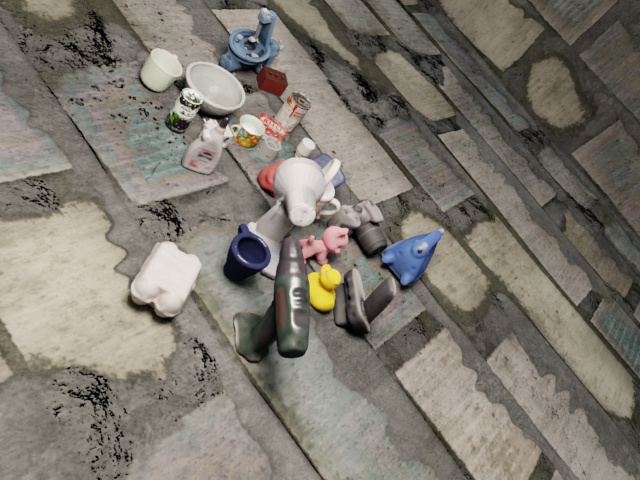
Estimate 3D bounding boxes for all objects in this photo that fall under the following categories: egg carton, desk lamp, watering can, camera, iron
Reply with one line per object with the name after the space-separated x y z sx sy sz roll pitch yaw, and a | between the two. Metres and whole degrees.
-0.292 0.075 1.097 0.107 0.069 0.150 32 41 -15 | egg carton
-0.074 -0.055 1.282 0.118 0.213 0.203 26 43 -21 | desk lamp
-0.020 -0.131 1.408 0.173 0.193 0.101 21 45 -26 | watering can
0.117 -0.031 1.514 0.144 0.100 0.136 -10 63 -45 | camera
0.281 0.020 1.578 0.118 0.141 0.259 49 40 6 | iron

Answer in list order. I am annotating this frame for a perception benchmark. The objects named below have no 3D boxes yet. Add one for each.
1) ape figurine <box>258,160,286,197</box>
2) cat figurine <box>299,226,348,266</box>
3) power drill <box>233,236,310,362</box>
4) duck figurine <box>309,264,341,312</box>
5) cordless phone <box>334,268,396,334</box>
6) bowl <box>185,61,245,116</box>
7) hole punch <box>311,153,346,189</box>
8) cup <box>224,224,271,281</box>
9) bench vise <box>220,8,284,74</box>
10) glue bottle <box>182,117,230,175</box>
-0.108 -0.165 1.442 0.076 0.092 0.078 44 40 -1 | ape figurine
0.013 0.005 1.380 0.128 0.117 0.067 1 56 -40 | cat figurine
-0.088 0.136 1.111 0.076 0.208 0.229 12 49 -33 | power drill
0.016 0.106 1.321 0.078 0.086 0.104 9 51 -35 | duck figurine
0.114 0.118 1.317 0.094 0.184 0.147 15 48 -31 | cordless phone
-0.283 -0.380 1.490 0.168 0.074 0.167 23 44 -24 | bowl
0.000 -0.166 1.536 0.108 0.091 0.101 52 40 9 | hole punch
-0.168 0.034 1.219 0.092 0.094 0.117 3 55 -39 | cup
-0.175 -0.581 1.641 0.121 0.219 0.208 42 40 -4 | bench vise
-0.249 -0.220 1.306 0.078 0.172 0.037 13 49 -33 | glue bottle
